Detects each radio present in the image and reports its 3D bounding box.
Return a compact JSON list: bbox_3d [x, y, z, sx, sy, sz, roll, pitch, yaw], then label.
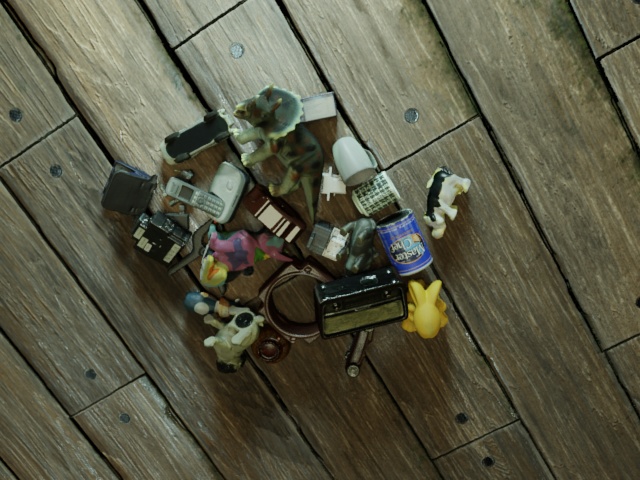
[{"bbox_3d":[0.100,0.154,1.329,0.230,0.073,0.130,-14,126,-8],"label":"radio"}]

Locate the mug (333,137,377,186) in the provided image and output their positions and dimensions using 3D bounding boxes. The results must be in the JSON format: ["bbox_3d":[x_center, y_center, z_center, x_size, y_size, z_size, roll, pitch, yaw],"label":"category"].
[{"bbox_3d":[0.086,-0.200,1.316,0.109,0.081,0.107,-19,75,-28],"label":"mug"}]

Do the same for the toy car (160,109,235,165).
[{"bbox_3d":[-0.304,-0.255,1.337,0.202,0.056,0.073,-26,96,8],"label":"toy car"}]

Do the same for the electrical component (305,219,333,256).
[{"bbox_3d":[-0.003,-0.004,1.356,0.048,0.119,0.074,21,103,-2],"label":"electrical component"}]

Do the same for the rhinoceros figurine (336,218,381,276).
[{"bbox_3d":[0.100,0.030,1.356,0.073,0.112,0.190,27,132,32],"label":"rhinoceros figurine"}]

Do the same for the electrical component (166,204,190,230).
[{"bbox_3d":[-0.377,-0.049,1.410,0.063,0.021,0.093,5,113,2],"label":"electrical component"}]

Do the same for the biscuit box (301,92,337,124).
[{"bbox_3d":[-0.060,-0.310,1.305,0.203,0.063,0.059,-10,105,6],"label":"biscuit box"}]

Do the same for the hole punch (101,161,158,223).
[{"bbox_3d":[-0.491,-0.130,1.374,0.115,0.092,0.142,19,105,-34],"label":"hole punch"}]

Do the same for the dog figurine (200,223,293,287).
[{"bbox_3d":[-0.184,0.042,1.368,0.219,0.108,0.191,11,101,-14],"label":"dog figurine"}]

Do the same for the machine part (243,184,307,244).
[{"bbox_3d":[-0.107,-0.066,1.319,0.179,0.179,0.056,42,100,-8],"label":"machine part"}]

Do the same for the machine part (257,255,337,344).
[{"bbox_3d":[-0.048,0.159,1.420,0.201,0.087,0.201,45,103,-7],"label":"machine part"}]

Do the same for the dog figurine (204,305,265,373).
[{"bbox_3d":[-0.213,0.277,1.442,0.172,0.121,0.190,-7,137,10],"label":"dog figurine"}]

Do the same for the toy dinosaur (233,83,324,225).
[{"bbox_3d":[-0.065,-0.207,1.272,0.192,0.131,0.404,-29,132,21],"label":"toy dinosaur"}]

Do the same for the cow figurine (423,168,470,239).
[{"bbox_3d":[0.299,-0.090,1.343,0.098,0.068,0.167,24,102,2],"label":"cow figurine"}]

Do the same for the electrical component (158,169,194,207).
[{"bbox_3d":[-0.363,-0.138,1.375,0.102,0.045,0.078,-27,101,10],"label":"electrical component"}]

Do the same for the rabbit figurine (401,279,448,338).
[{"bbox_3d":[0.273,0.177,1.364,0.122,0.173,0.162,3,110,6],"label":"rabbit figurine"}]

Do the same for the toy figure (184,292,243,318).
[{"bbox_3d":[-0.286,0.179,1.454,0.154,0.058,0.064,12,144,-2],"label":"toy figure"}]

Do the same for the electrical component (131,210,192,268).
[{"bbox_3d":[-0.416,-0.007,1.387,0.134,0.058,0.115,36,121,-17],"label":"electrical component"}]

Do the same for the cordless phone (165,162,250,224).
[{"bbox_3d":[-0.279,-0.137,1.338,0.184,0.089,0.146,23,106,-11],"label":"cordless phone"}]

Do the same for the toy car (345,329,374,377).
[{"bbox_3d":[0.111,0.272,1.440,0.053,0.089,0.202,17,104,-1],"label":"toy car"}]
